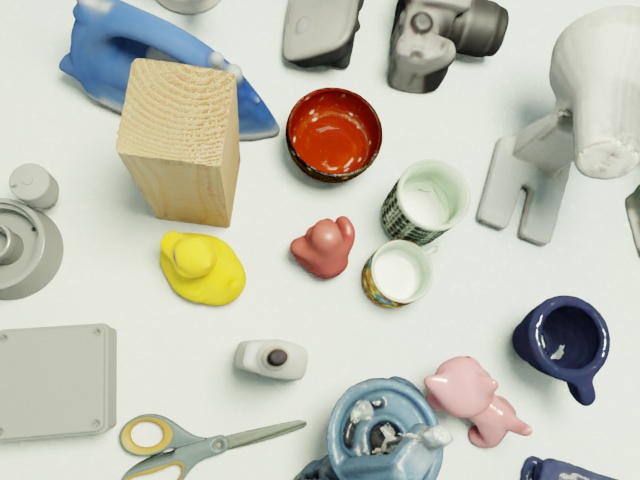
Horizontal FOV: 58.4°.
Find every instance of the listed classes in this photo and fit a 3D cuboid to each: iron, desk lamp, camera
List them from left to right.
[{"bbox_3d":[-0.161,-0.198,0.637,0.258,0.141,0.119,22,75,-2],"label":"iron"},{"bbox_3d":[0.163,-0.264,0.715,0.137,0.100,0.143,10,76,-5],"label":"camera"},{"bbox_3d":[0.286,-0.120,0.640,0.118,0.213,0.203,19,76,-2],"label":"desk lamp"}]

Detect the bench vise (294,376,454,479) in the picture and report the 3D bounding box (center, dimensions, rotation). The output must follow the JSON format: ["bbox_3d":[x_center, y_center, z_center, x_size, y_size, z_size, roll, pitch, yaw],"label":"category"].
[{"bbox_3d":[0.051,0.223,0.528,0.121,0.219,0.207,25,75,-1],"label":"bench vise"}]

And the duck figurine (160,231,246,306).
[{"bbox_3d":[-0.129,0.026,0.619,0.104,0.086,0.077,34,75,1],"label":"duck figurine"}]

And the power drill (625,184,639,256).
[{"bbox_3d":[0.450,-0.036,0.644,0.075,0.208,0.229,-8,78,-9],"label":"power drill"}]

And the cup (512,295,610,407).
[{"bbox_3d":[0.263,0.125,0.642,0.092,0.095,0.118,-14,79,-10],"label":"cup"}]

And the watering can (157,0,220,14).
[{"bbox_3d":[-0.153,-0.350,0.646,0.173,0.194,0.101,44,76,4],"label":"watering can"}]

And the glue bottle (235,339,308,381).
[{"bbox_3d":[-0.046,0.117,0.564,0.078,0.173,0.037,8,76,-5],"label":"glue bottle"}]

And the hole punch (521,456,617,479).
[{"bbox_3d":[0.266,0.296,0.606,0.101,0.091,0.109,19,76,-3],"label":"hole punch"}]

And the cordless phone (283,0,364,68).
[{"bbox_3d":[0.012,-0.297,0.660,0.094,0.185,0.147,6,76,-5],"label":"cordless phone"}]

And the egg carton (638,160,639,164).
[{"bbox_3d":[0.389,-0.169,0.739,0.107,0.069,0.150,-18,80,-11],"label":"egg carton"}]

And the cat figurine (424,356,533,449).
[{"bbox_3d":[0.166,0.169,0.608,0.128,0.117,0.067,37,76,2],"label":"cat figurine"}]

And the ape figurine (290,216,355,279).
[{"bbox_3d":[0.006,0.002,0.639,0.078,0.092,0.076,-6,78,-8],"label":"ape figurine"}]
